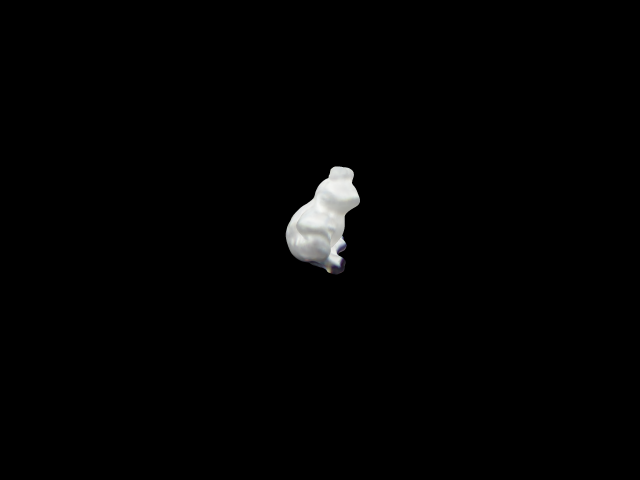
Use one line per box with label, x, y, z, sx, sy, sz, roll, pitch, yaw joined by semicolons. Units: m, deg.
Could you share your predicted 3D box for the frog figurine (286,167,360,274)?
frog figurine;0.003;-0.043;0.850;0.123;0.156;0.140;11;29;20
